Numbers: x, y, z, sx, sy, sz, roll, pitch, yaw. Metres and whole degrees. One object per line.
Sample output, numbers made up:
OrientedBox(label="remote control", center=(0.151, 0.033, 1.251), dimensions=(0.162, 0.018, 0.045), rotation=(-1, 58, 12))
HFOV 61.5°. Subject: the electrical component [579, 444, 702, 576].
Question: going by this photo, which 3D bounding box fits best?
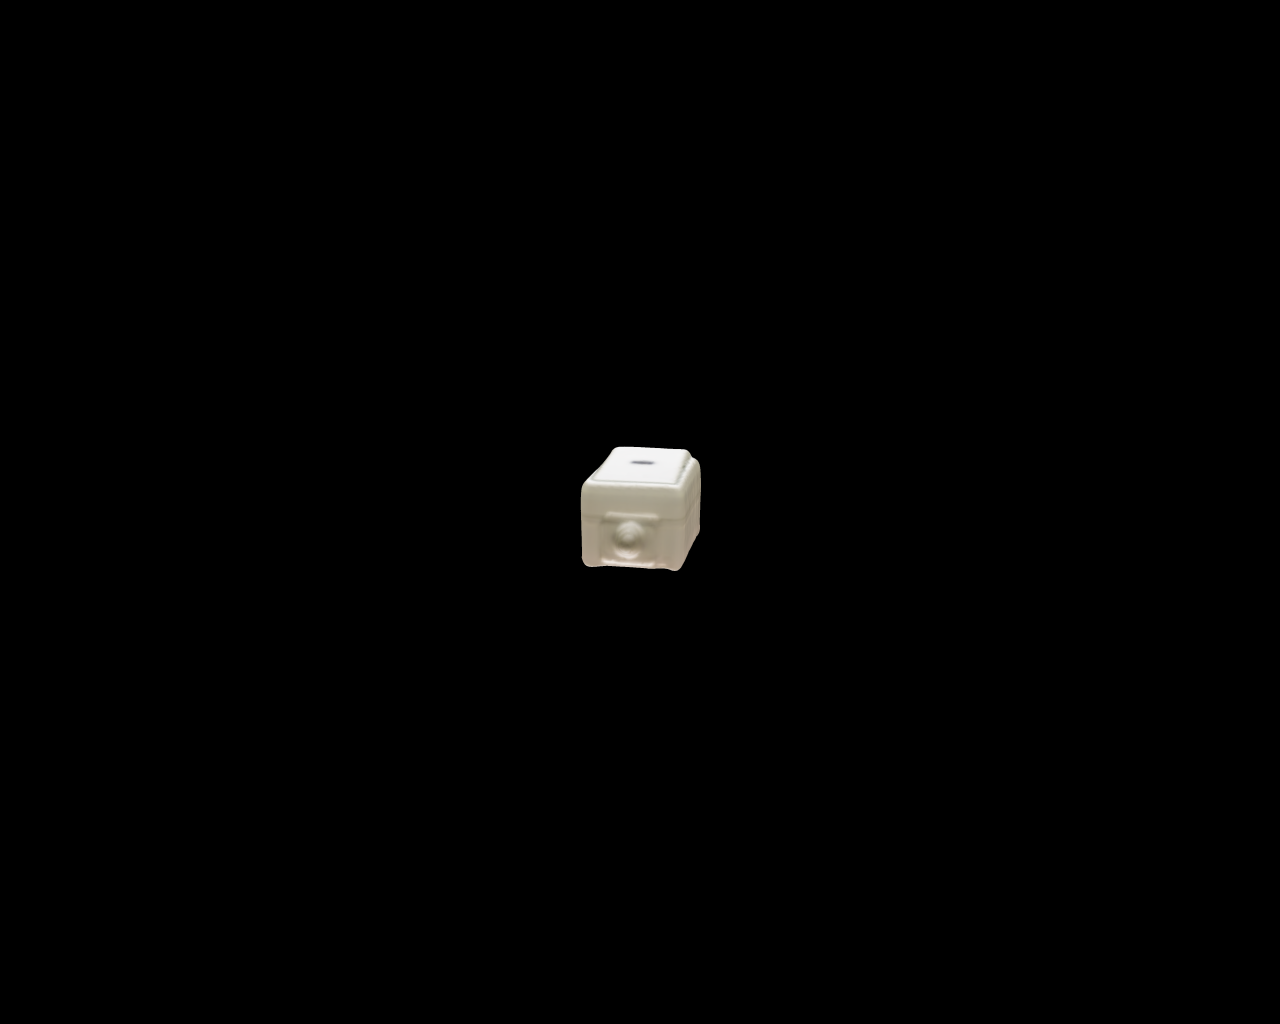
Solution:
OrientedBox(label="electrical component", center=(0.001, -0.003, 0.650), dimensions=(0.062, 0.061, 0.096), rotation=(3, 16, 11))
